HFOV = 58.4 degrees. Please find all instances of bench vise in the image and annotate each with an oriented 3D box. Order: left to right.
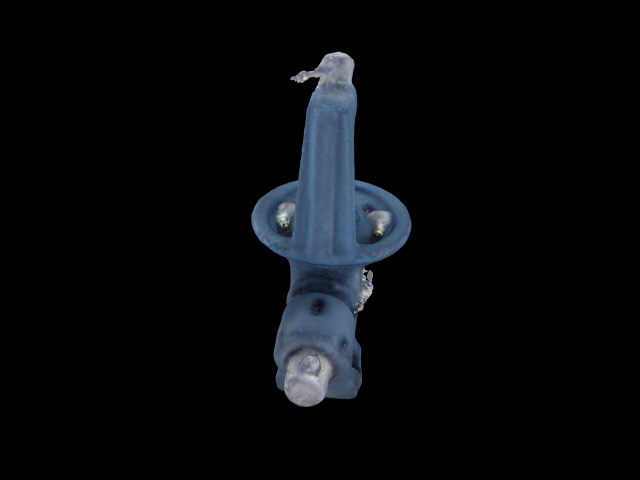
[{"bbox_3d":[0.016,0.000,0.401,0.121,0.220,0.207,-8,51,-7],"label":"bench vise"}]
